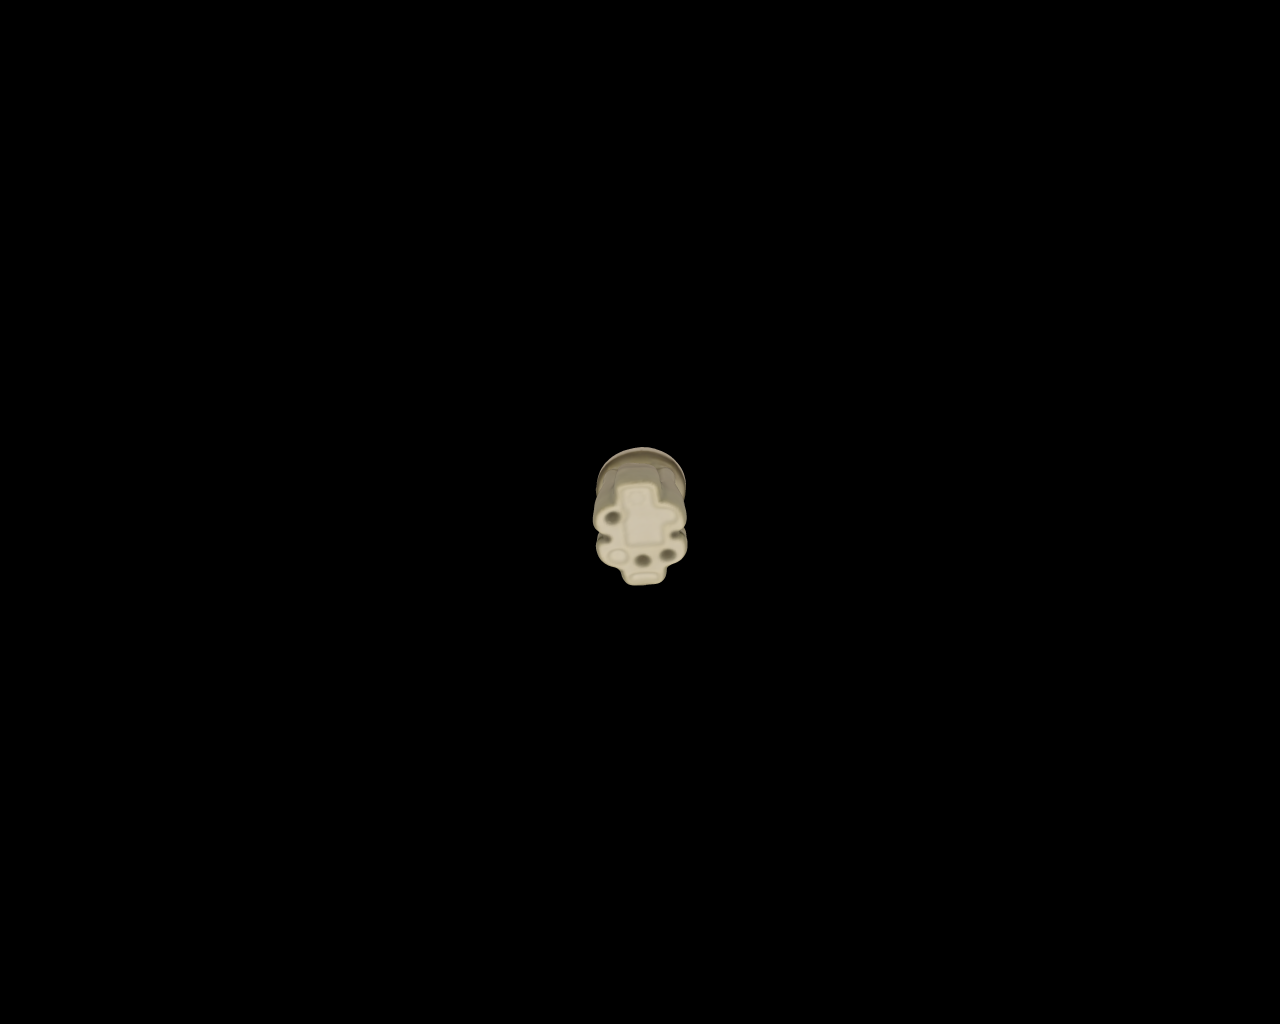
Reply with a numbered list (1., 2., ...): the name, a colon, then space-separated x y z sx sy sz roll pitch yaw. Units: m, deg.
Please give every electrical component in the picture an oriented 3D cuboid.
1. electrical component: 0.001 -0.003 0.650 0.058 0.078 0.057 -3 36 2
